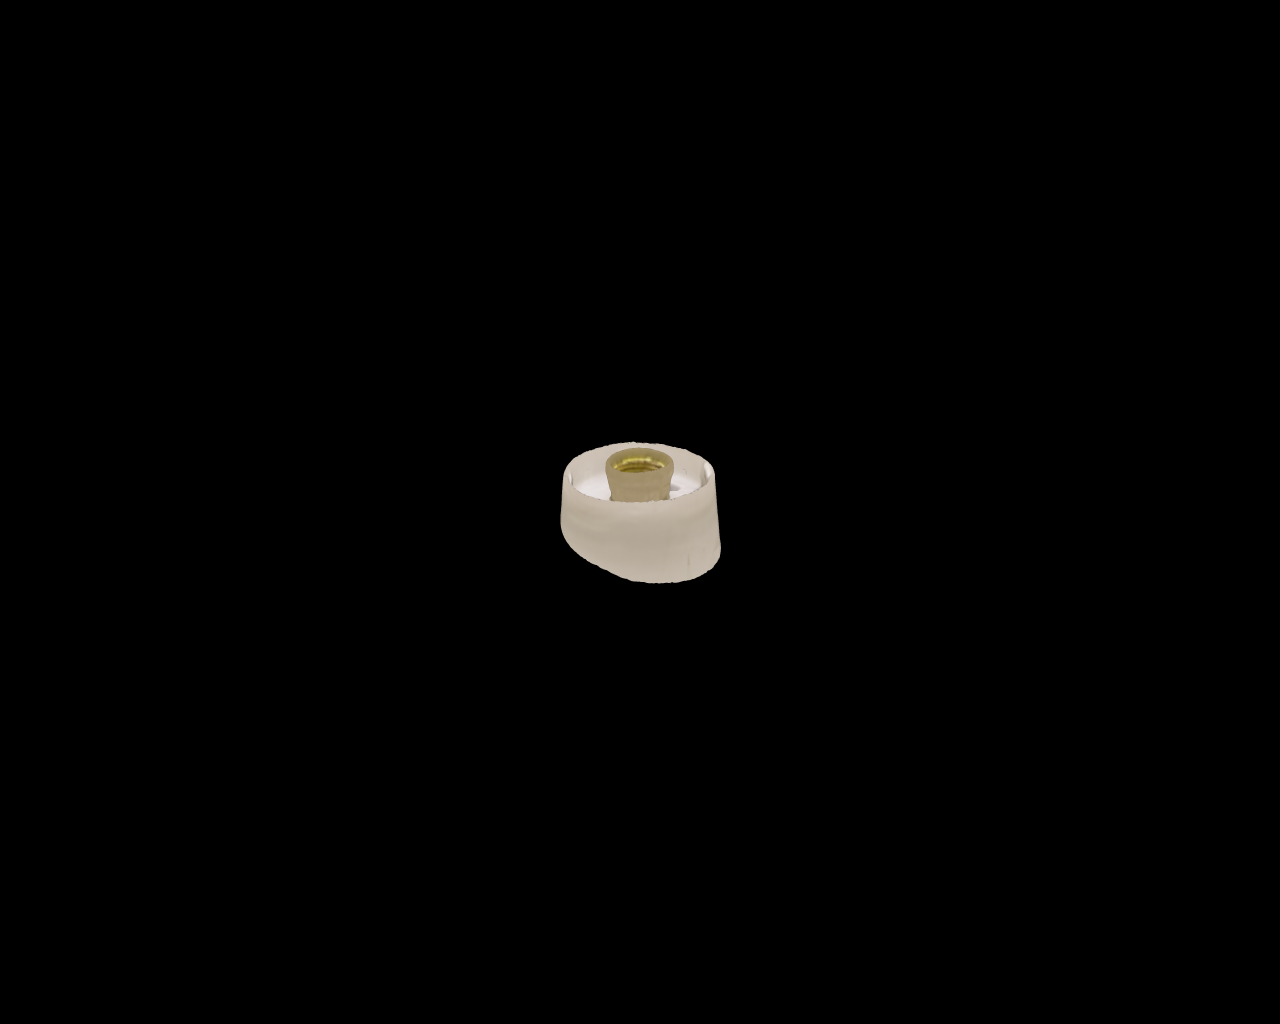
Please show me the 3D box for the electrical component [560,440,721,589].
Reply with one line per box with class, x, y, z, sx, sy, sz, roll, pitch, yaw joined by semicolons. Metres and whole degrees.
electrical component;0.001;-0.003;0.650;0.099;0.064;0.099;0;26;0
